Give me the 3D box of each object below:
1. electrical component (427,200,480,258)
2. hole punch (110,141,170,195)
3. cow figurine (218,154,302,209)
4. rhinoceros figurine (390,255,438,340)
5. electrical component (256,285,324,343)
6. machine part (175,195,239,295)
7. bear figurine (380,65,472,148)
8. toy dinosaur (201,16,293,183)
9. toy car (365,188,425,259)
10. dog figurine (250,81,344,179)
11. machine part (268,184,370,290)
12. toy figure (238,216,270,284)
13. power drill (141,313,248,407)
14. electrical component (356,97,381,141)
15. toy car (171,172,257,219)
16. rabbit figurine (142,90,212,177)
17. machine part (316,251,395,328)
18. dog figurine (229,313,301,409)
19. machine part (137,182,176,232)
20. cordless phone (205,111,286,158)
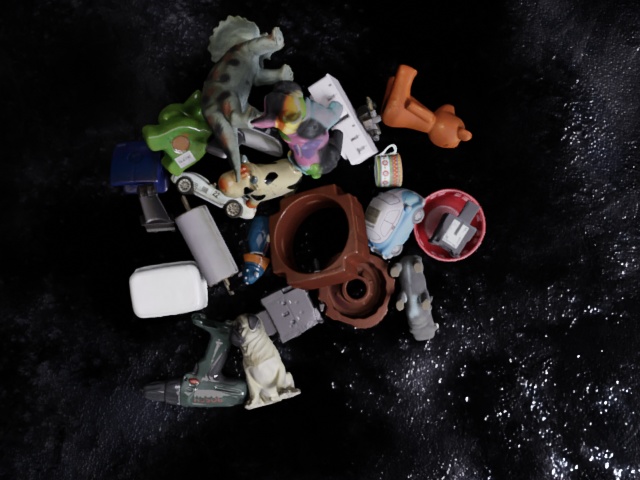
[{"bbox_3d":[0.294,-0.028,1.158,0.075,0.119,0.048,28,0,-2],"label":"electrical component"},{"bbox_3d":[-0.395,-0.162,1.177,0.142,0.115,0.092,-3,-2,2],"label":"hole punch"},{"bbox_3d":[-0.121,-0.126,1.121,0.195,0.085,0.127,-15,-20,-36],"label":"cow figurine"},{"bbox_3d":[0.209,0.128,1.187,0.073,0.190,0.112,-13,-1,14],"label":"rhinoceros figurine"},{"bbox_3d":[-0.074,0.161,1.205,0.134,0.115,0.058,-28,0,-1],"label":"electrical component"},{"bbox_3d":[-0.250,0.013,1.188,0.079,0.243,0.079,-27,3,1],"label":"machine part"},{"bbox_3d":[0.237,-0.282,1.174,0.196,0.132,0.120,15,-3,-3],"label":"bear figurine"},{"bbox_3d":[-0.173,-0.302,1.083,0.192,0.405,0.131,6,-27,29],"label":"toy dinosaur"},{"bbox_3d":[0.145,-0.046,1.169,0.103,0.161,0.109,24,8,-39],"label":"toy car"},{"bbox_3d":[-0.043,-0.206,1.035,0.109,0.191,0.219,8,16,24],"label":"dog figurine"},{"bbox_3d":[-0.002,-0.003,1.143,0.202,0.201,0.087,-14,-21,20],"label":"machine part"},{"bbox_3d":[-0.137,0.024,1.191,0.058,0.154,0.064,14,-10,-26],"label":"toy figure"},{"bbox_3d":[-0.268,0.271,1.191,0.232,0.207,0.086,11,-3,-3],"label":"power drill"},{"bbox_3d":[0.112,-0.269,1.183,0.045,0.078,0.102,-32,23,17],"label":"electrical component"},{"bbox_3d":[-0.235,-0.101,1.187,0.202,0.056,0.073,27,4,-2],"label":"toy car"},{"bbox_3d":[-0.298,-0.248,1.140,0.121,0.159,0.170,47,8,-42],"label":"rabbit figurine"},{"bbox_3d":[0.078,0.107,1.200,0.179,0.179,0.056,0,-1,-9],"label":"machine part"},{"bbox_3d":[-0.125,0.259,1.175,0.121,0.190,0.172,-14,-20,-9],"label":"dog figurine"},{"bbox_3d":[-0.361,-0.064,1.167,0.084,0.039,0.138,4,-41,2],"label":"machine part"},{"bbox_3d":[-0.153,-0.205,1.130,0.147,0.088,0.184,22,31,0],"label":"cordless phone"}]
